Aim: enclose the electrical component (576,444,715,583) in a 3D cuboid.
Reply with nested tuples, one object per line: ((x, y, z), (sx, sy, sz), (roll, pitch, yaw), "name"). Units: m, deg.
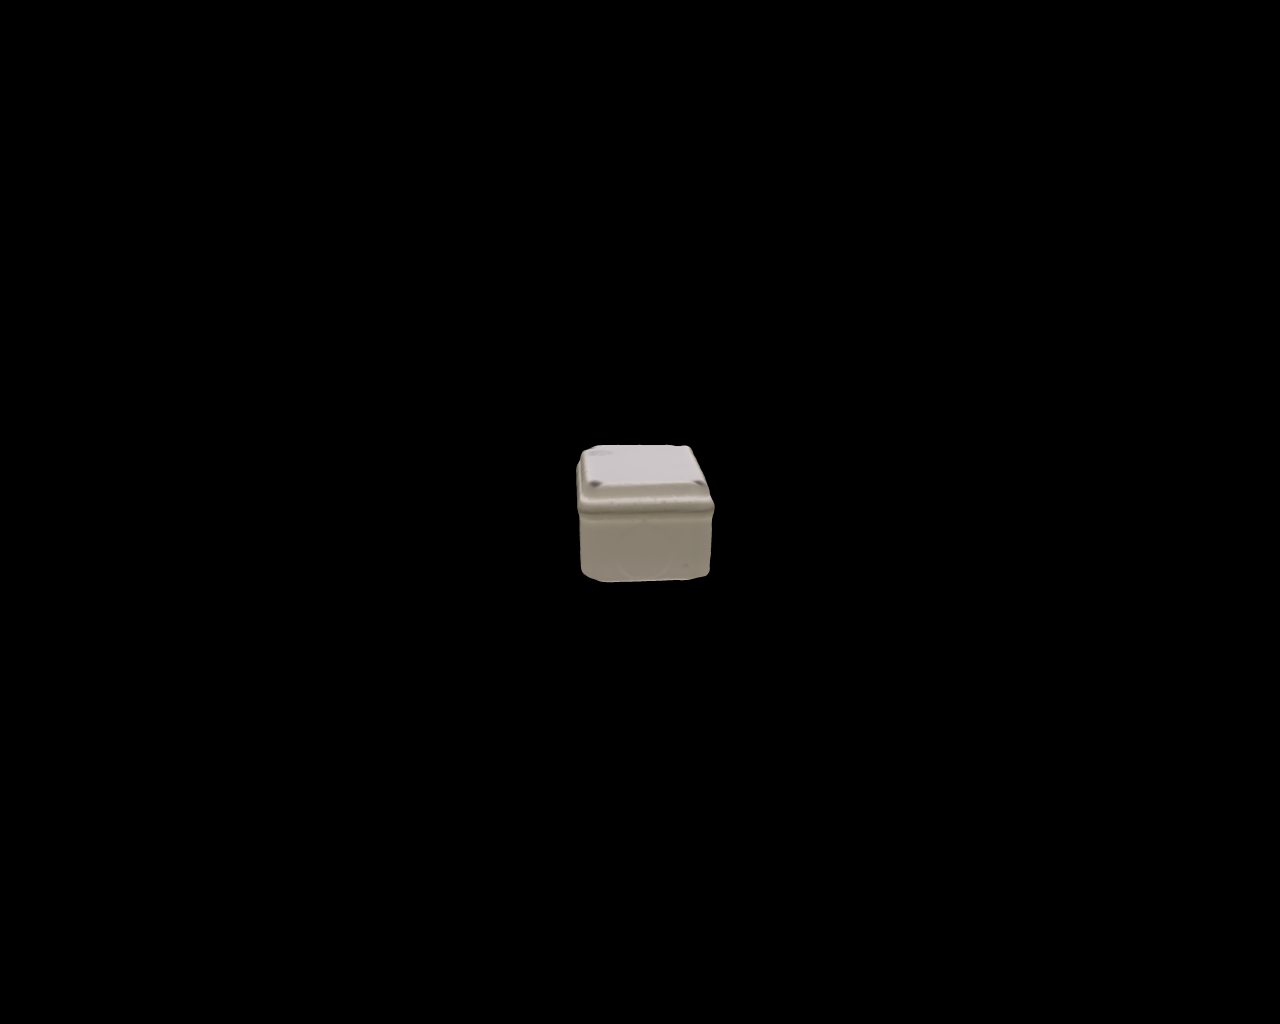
((0.001, -0.003, 0.650), (0.078, 0.057, 0.113), (-1, 16, -3), "electrical component")
